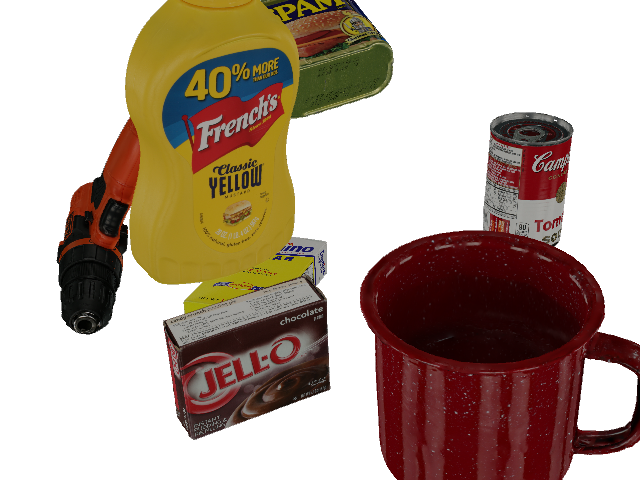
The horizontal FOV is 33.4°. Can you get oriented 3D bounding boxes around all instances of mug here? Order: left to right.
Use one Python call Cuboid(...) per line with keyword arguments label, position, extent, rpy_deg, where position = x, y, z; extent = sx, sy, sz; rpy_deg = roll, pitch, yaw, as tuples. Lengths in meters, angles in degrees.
Cuboid(label="mug", position=(0.075, 0.056, 0.427), extent=(0.117, 0.081, 0.093), rpy_deg=(7, 34, 16))

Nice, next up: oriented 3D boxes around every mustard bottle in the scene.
Cuboid(label="mustard bottle", position=(-0.057, -0.072, 0.574), extent=(0.096, 0.192, 0.058), rpy_deg=(-17, 38, -29))

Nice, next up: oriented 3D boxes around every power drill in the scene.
Cuboid(label="power drill", position=(-0.161, -0.037, 0.867), extent=(0.057, 0.188, 0.184), rpy_deg=(22, 29, -24))

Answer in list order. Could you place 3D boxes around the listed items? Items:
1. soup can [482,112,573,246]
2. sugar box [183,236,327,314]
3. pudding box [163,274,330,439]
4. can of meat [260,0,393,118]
Cuboid(label="soup can", position=(0.174, -0.049, 0.903), extent=(0.068, 0.102, 0.068), rpy_deg=(0, 27, 0))
Cuboid(label="sugar box", position=(-0.063, 0.046, 1.107), extent=(0.093, 0.048, 0.176), rpy_deg=(7, 27, 17))
Cuboid(label="pudding box", position=(-0.050, 0.082, 0.756), extent=(0.113, 0.090, 0.039), rpy_deg=(-19, 42, -20))
Cuboid(label="can of meat", position=(-0.005, -0.146, 0.821), extent=(0.102, 0.084, 0.057), rpy_deg=(-20, -38, -16))
